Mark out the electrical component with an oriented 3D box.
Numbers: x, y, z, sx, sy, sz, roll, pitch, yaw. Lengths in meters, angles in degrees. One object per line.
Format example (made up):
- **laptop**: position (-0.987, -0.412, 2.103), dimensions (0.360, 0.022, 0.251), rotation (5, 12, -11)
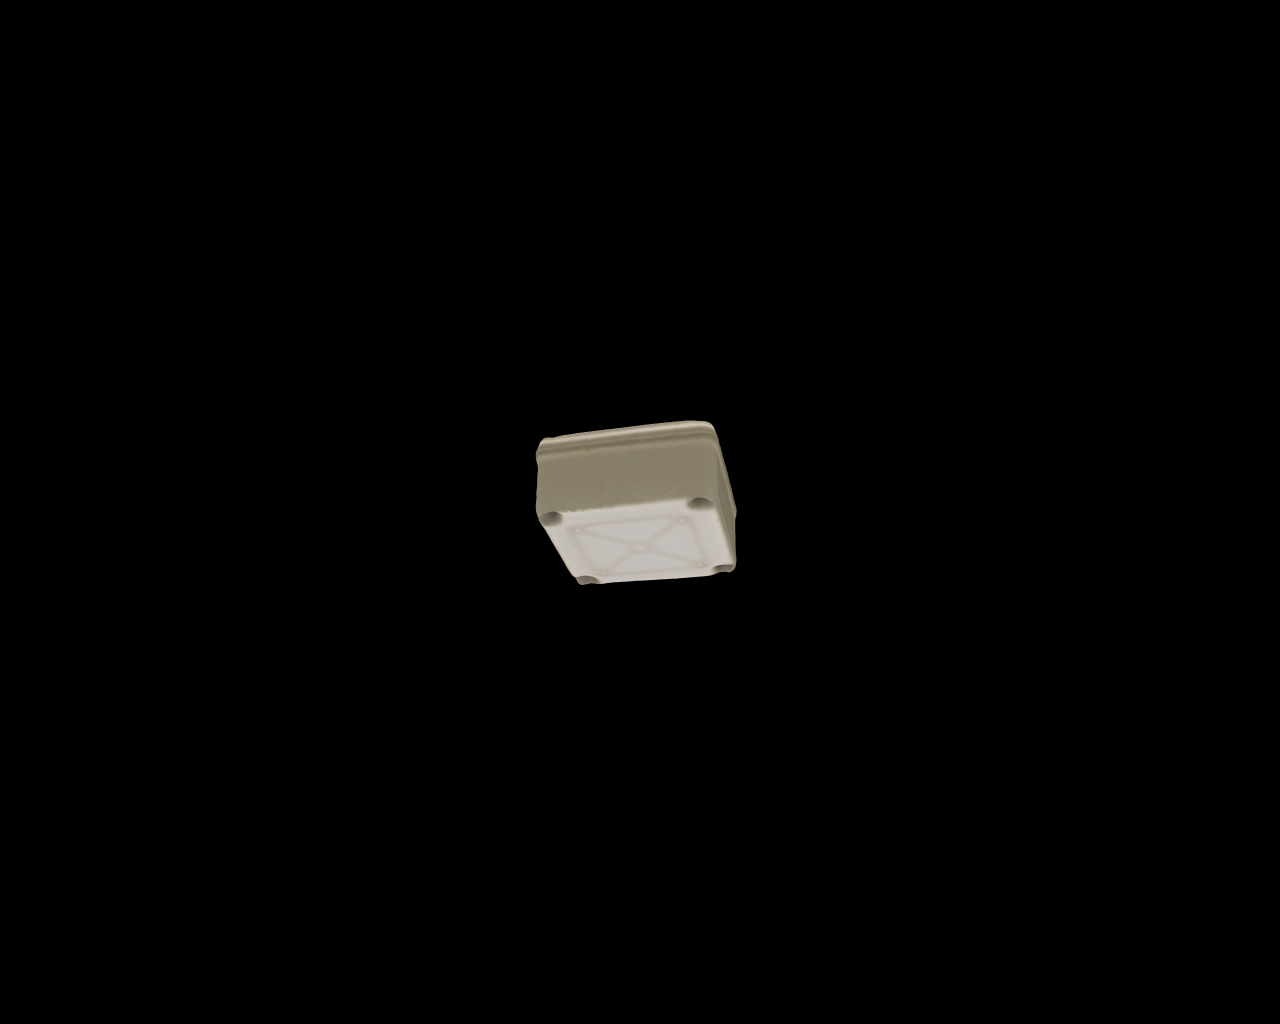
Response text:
- **electrical component**: position (0.001, -0.003, 0.650), dimensions (0.109, 0.056, 0.108), rotation (-5, -28, 10)
